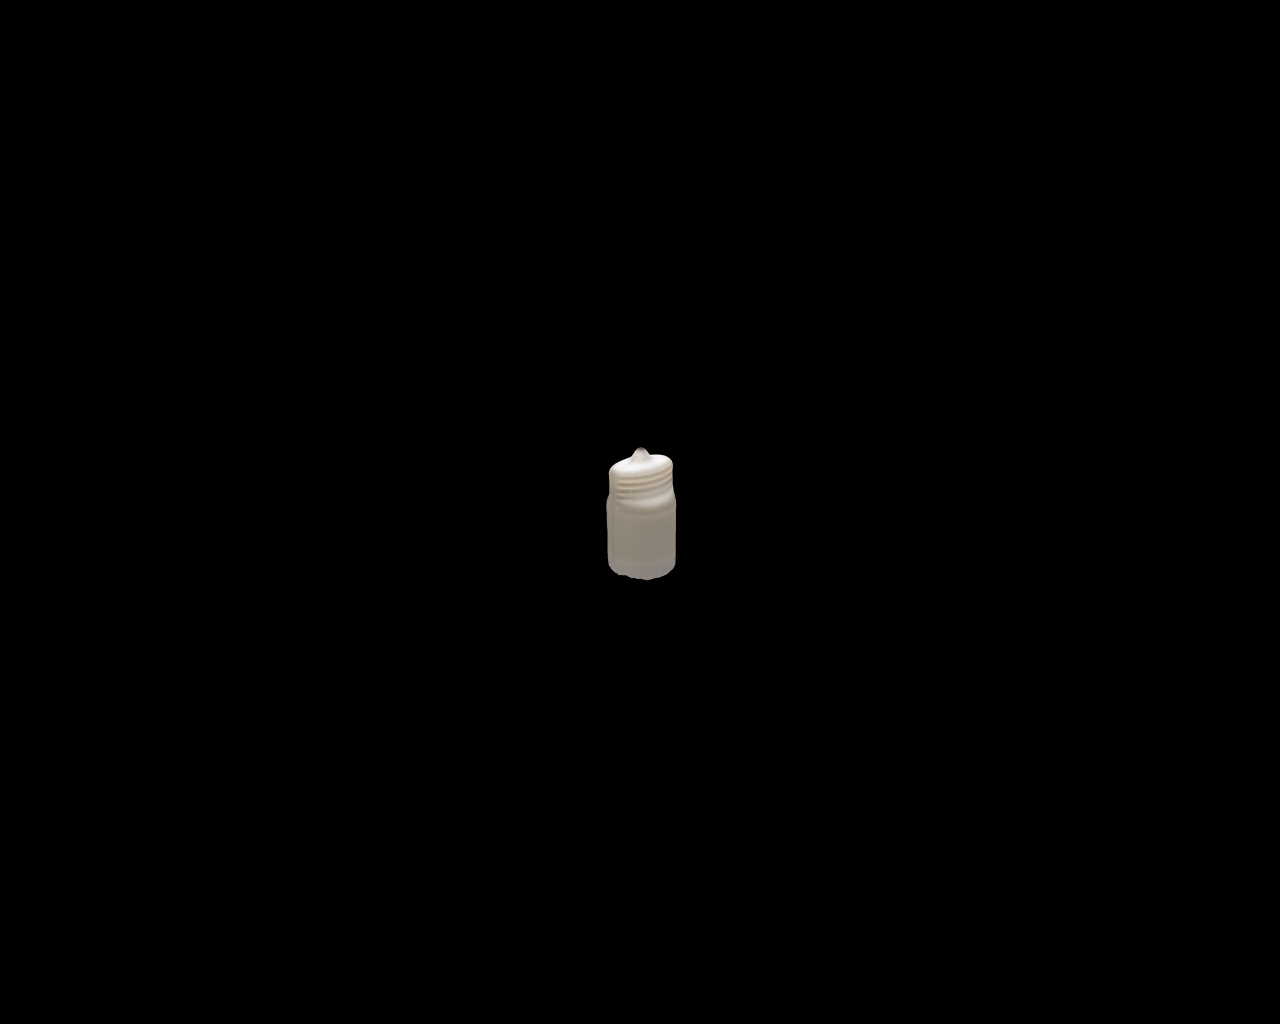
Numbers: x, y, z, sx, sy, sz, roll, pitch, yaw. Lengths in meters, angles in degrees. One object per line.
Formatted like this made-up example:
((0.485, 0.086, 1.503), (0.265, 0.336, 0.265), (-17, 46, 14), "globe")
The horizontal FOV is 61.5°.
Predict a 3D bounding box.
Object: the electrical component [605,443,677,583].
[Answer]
((0.001, -0.003, 0.650), (0.043, 0.080, 0.043), (0, 24, 0), "electrical component")
